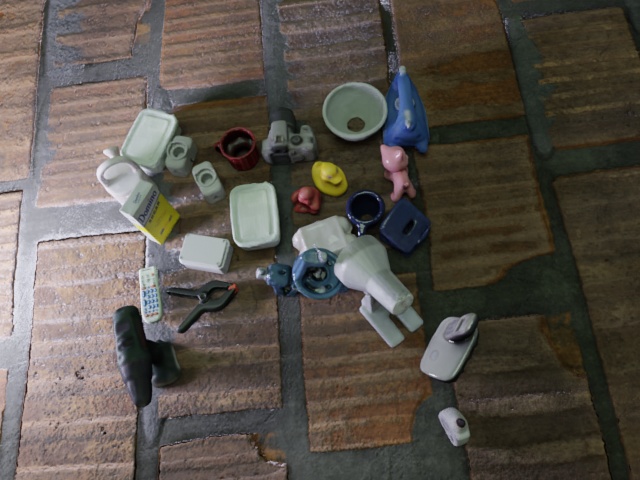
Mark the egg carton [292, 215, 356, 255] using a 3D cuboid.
[{"bbox_3d":[0.013,0.005,1.373,0.150,0.069,0.107,-21,69,-2],"label":"egg carton"}]

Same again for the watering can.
[{"bbox_3d":[-0.487,-0.154,1.417,0.172,0.194,0.101,38,78,18],"label":"watering can"}]

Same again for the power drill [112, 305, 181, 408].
[{"bbox_3d":[-0.377,0.261,1.243,0.075,0.208,0.229,-24,69,-3],"label":"power drill"}]

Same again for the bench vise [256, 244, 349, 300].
[{"bbox_3d":[-0.040,0.080,1.270,0.207,0.220,0.121,-16,69,0],"label":"bench vise"}]

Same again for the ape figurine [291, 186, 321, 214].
[{"bbox_3d":[-0.032,-0.103,1.406,0.076,0.092,0.077,-41,71,-9],"label":"ape figurine"}]

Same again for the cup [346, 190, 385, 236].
[{"bbox_3d":[0.109,-0.049,1.370,0.091,0.095,0.118,6,70,8],"label":"cup"}]

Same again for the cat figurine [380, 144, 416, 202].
[{"bbox_3d":[0.191,-0.173,1.395,0.067,0.118,0.127,-18,69,-1],"label":"cat figurine"}]

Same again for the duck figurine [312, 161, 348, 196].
[{"bbox_3d":[0.021,-0.165,1.427,0.077,0.086,0.104,-42,71,-10],"label":"duck figurine"}]

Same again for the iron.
[{"bbox_3d":[0.212,-0.349,1.446,0.118,0.141,0.258,-5,69,4],"label":"iron"}]

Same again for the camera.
[{"bbox_3d":[-0.081,-0.276,1.471,0.143,0.101,0.137,-4,69,4],"label":"camera"}]

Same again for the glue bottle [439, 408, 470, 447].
[{"bbox_3d":[0.276,0.374,1.153,0.037,0.173,0.078,-24,69,-3],"label":"glue bottle"}]

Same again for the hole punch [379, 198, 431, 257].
[{"bbox_3d":[0.203,-0.030,1.355,0.101,0.091,0.109,34,76,17],"label":"hole punch"}]

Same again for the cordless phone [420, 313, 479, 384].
[{"bbox_3d":[0.279,0.222,1.203,0.094,0.185,0.148,25,74,14],"label":"cordless phone"}]

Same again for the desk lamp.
[{"bbox_3d":[0.133,0.109,1.244,0.118,0.214,0.203,-38,70,-8],"label":"desk lamp"}]

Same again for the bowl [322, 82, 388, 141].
[{"bbox_3d":[0.091,-0.320,1.483,0.167,0.075,0.167,-2,69,5],"label":"bowl"}]
